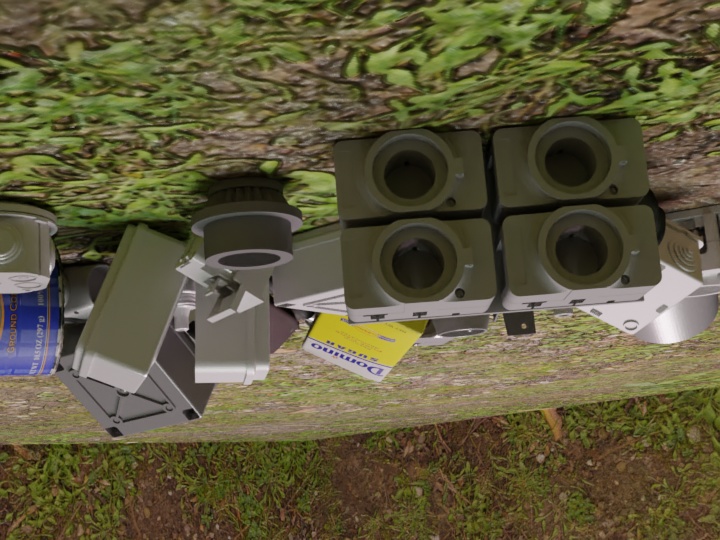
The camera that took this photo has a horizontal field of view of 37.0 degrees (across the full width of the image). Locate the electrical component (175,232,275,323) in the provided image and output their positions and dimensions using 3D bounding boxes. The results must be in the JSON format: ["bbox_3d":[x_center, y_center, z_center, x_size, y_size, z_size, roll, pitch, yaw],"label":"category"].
[{"bbox_3d":[-0.096,-0.007,0.781,0.064,0.081,0.042,32,152,-20],"label":"electrical component"}]

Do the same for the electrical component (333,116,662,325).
[{"bbox_3d":[0.081,-0.030,0.659,0.186,0.105,0.060,-5,168,0],"label":"electrical component"}]

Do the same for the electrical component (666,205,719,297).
[{"bbox_3d":[0.288,-0.012,0.922,0.150,0.061,0.089,-10,167,23],"label":"electrical component"}]

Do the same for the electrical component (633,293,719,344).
[{"bbox_3d":[0.290,0.021,1.020,0.099,0.099,0.064,-10,127,23],"label":"electrical component"}]

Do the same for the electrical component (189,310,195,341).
[{"bbox_3d":[-0.156,0.064,1.077,0.047,0.076,0.066,-1,167,-14],"label":"electrical component"}]

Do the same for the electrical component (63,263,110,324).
[{"bbox_3d":[-0.257,0.020,0.913,0.077,0.043,0.079,-12,166,30],"label":"electrical component"}]

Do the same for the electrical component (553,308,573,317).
[{"bbox_3d":[0.185,0.012,0.993,0.048,0.062,0.048,-4,168,-1],"label":"electrical component"}]

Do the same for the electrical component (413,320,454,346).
[{"bbox_3d":[0.059,0.051,1.147,0.095,0.053,0.059,-2,168,-12],"label":"electrical component"}]

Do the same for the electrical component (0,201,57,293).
[{"bbox_3d":[-0.249,-0.015,0.737,0.080,0.051,0.080,-4,168,-1],"label":"electrical component"}]

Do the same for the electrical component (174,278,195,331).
[{"bbox_3d":[-0.153,0.021,0.913,0.035,0.061,0.035,-4,168,-1],"label":"electrical component"}]

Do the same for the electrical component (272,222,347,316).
[{"bbox_3d":[0.000,0.000,0.885,0.109,0.056,0.109,-14,164,37],"label":"electrical component"}]

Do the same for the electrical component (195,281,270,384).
[{"bbox_3d":[-0.104,0.033,0.865,0.057,0.113,0.078,0,167,-8],"label":"electrical component"}]

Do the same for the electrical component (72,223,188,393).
[{"bbox_3d":[-0.175,0.032,0.828,0.056,0.108,0.109,22,162,-11],"label":"electrical component"}]

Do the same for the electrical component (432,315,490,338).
[{"bbox_3d":[0.102,0.019,0.964,0.079,0.077,0.043,3,165,-32],"label":"electrical component"}]

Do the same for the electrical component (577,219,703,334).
[{"bbox_3d":[0.209,-0.001,0.846,0.100,0.048,0.099,25,137,-18],"label":"electrical component"}]

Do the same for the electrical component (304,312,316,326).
[{"bbox_3d":[-0.043,0.049,1.149,0.061,0.035,0.035,11,161,-44],"label":"electrical component"}]

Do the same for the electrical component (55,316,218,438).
[{"bbox_3d":[-0.201,0.088,0.957,0.109,0.056,0.108,-16,124,26],"label":"electrical component"}]
